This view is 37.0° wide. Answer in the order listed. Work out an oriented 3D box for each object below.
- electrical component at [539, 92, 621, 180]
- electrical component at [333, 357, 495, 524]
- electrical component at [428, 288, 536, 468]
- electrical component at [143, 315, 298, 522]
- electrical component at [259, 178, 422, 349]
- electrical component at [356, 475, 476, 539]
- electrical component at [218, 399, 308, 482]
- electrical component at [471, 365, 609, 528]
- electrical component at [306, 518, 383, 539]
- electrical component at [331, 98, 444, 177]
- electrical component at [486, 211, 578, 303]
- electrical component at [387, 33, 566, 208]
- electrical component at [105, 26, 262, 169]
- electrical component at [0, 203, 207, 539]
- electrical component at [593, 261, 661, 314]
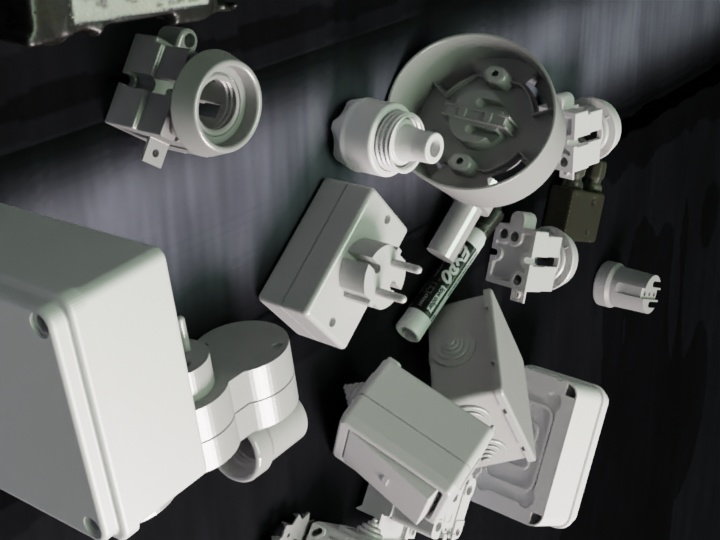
[{"bbox_3d":[0.161,-0.102,0.801,0.055,0.048,0.066,-20,118,-39],"label":"electrical component"},{"bbox_3d":[0.024,0.105,0.666,0.061,0.096,0.061,-51,166,-27],"label":"electrical component"},{"bbox_3d":[0.081,0.076,0.730,0.099,0.048,0.099,60,21,-44],"label":"electrical component"},{"bbox_3d":[-0.090,0.058,0.531,0.138,0.052,0.073,-33,127,-41],"label":"electrical component"},{"bbox_3d":[0.000,0.000,0.605,0.083,0.076,0.047,-62,141,-16],"label":"electrical component"},{"bbox_3d":[0.040,0.150,0.721,0.042,0.064,0.081,19,88,-52],"label":"electrical component"},{"bbox_3d":[-0.057,0.089,0.597,0.046,0.040,0.040,-29,125,-49],"label":"electrical component"},{"bbox_3d":[0.136,0.134,0.826,0.057,0.078,0.113,15,90,-50],"label":"electrical component"},{"bbox_3d":[-0.005,0.202,0.678,0.096,0.062,0.061,-67,153,-6],"label":"electrical component"},{"bbox_3d":[0.018,-0.074,0.612,0.043,0.062,0.043,-22,120,-46],"label":"electrical component"},{"bbox_3d":[0.128,-0.009,0.792,0.055,0.048,0.066,2,101,-45],"label":"electrical component"},{"bbox_3d":[0.073,-0.089,0.653,0.064,0.099,0.099,34,76,-58],"label":"electrical component"},{"bbox_3d":[-0.079,-0.078,0.492,0.048,0.055,0.066,23,84,-53],"label":"electrical component"},{"bbox_3d":[-0.124,0.038,0.434,0.056,0.109,0.108,-34,128,-43],"label":"electrical component"},{"bbox_3d":[0.232,0.016,0.932,0.040,0.046,0.040,-22,119,-46],"label":"electrical component"}]
